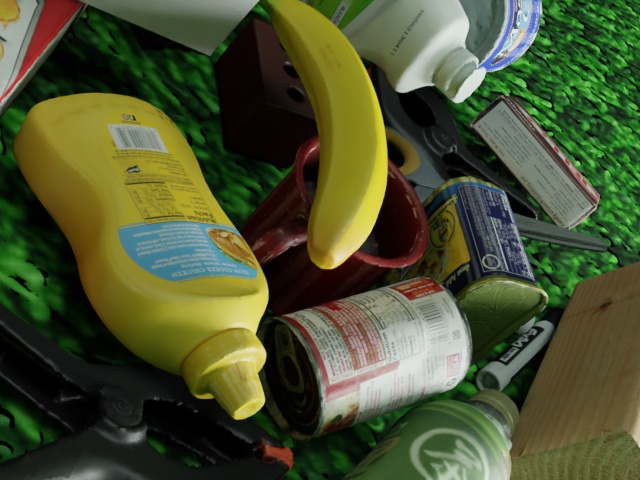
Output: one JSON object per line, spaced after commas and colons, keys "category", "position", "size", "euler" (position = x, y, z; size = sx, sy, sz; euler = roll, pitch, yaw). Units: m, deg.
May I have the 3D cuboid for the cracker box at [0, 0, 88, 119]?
{"category": "cracker box", "position": [-0.226, -0.118, 0.539], "size": [0.164, 0.072, 0.213], "euler": [34, 42, -13]}

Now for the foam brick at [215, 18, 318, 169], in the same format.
{"category": "foam brick", "position": [-0.032, -0.096, 0.703], "size": [0.052, 0.051, 0.078], "euler": [15, 48, -32]}

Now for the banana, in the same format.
{"category": "banana", "position": [0.004, -0.066, 0.593], "size": [0.069, 0.037, 0.198], "euler": [-3, 56, -22]}

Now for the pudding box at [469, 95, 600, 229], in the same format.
{"category": "pudding box", "position": [0.171, -0.061, 0.837], "size": [0.113, 0.039, 0.090], "euler": [48, 16, 5]}

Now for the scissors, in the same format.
{"category": "scissors", "position": [0.097, -0.035, 0.733], "size": [0.201, 0.016, 0.096], "euler": [1, 62, -15]}

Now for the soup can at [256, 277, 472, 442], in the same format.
{"category": "soup can", "position": [0.024, 0.063, 0.584], "size": [0.102, 0.069, 0.068], "euler": [-14, 66, -30]}

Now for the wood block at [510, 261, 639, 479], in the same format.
{"category": "wood block", "position": [0.200, 0.103, 0.690], "size": [0.090, 0.091, 0.205], "euler": [56, 38, -13]}

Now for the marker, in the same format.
{"category": "marker", "position": [0.143, 0.074, 0.735], "size": [0.020, 0.020, 0.120], "euler": [52, 40, 8]}

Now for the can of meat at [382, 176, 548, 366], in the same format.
{"category": "can of meat", "position": [0.083, 0.023, 0.664], "size": [0.057, 0.102, 0.084], "euler": [15, 46, -31]}

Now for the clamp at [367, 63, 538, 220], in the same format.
{"category": "clamp", "position": [0.079, -0.059, 0.779], "size": [0.171, 0.039, 0.120], "euler": [49, 35, 9]}

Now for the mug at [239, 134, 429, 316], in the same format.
{"category": "mug", "position": [-0.004, 0.001, 0.620], "size": [0.117, 0.082, 0.093], "euler": [-25, 75, -49]}

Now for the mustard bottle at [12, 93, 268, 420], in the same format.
{"category": "mustard bottle", "position": [-0.079, 0.009, 0.544], "size": [0.096, 0.058, 0.192], "euler": [2, 46, -48]}

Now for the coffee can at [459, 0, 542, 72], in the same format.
{"category": "coffee can", "position": [0.109, -0.179, 0.828], "size": [0.103, 0.103, 0.140], "euler": [51, 24, 6]}

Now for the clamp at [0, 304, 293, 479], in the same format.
{"category": "clamp", "position": [-0.101, 0.093, 0.478], "size": [0.209, 0.036, 0.164], "euler": [25, 27, -27]}

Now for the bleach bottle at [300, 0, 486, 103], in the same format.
{"category": "bleach bottle", "position": [0.007, -0.175, 0.723], "size": [0.251, 0.103, 0.067], "euler": [44, 31, 19]}
